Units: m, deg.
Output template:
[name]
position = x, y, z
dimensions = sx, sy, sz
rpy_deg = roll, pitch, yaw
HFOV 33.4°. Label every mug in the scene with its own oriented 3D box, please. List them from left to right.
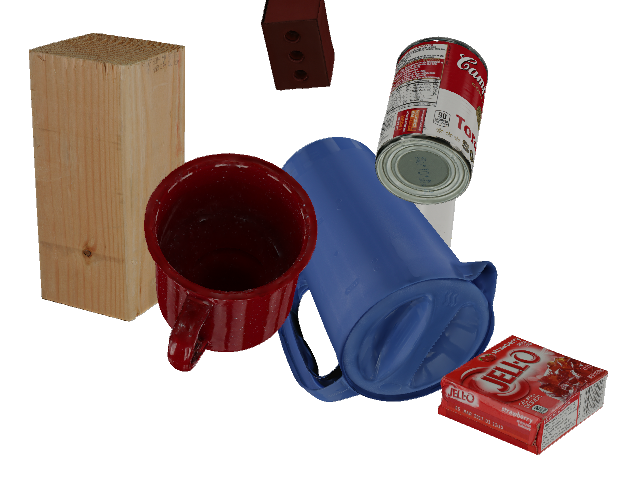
[mug]
position = -0.056, 0.021, 0.597
dimensions = 0.093, 0.117, 0.081
rpy_deg = 18, -32, 3

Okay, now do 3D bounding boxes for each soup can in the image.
[soup can]
position = 0.078, -0.084, 0.748
dimensions = 0.068, 0.102, 0.068
rpy_deg = 9, -38, 7

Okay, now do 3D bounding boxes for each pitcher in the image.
[pitcher]
position = 0.034, 0.020, 0.936
dimensions = 0.149, 0.145, 0.243
rpy_deg = -4, 37, -20

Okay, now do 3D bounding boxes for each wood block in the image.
[wood block]
position = -0.168, -0.053, 0.858
dimensions = 0.091, 0.206, 0.090
rpy_deg = 12, 24, 21

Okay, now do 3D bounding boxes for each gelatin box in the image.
[gelatin box]
position = 0.130, 0.096, 0.681
dimensions = 0.073, 0.030, 0.089
rpy_deg = 20, 26, 37

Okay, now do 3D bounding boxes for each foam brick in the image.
[foam brick]
position = -0.020, -0.183, 0.971
dimensions = 0.053, 0.051, 0.078
rpy_deg = -3, -43, 10

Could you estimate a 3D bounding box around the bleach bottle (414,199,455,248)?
[bleach bottle]
position = 0.109, -0.052, 1.133
dimensions = 0.068, 0.251, 0.103
rpy_deg = -1, 23, -23
